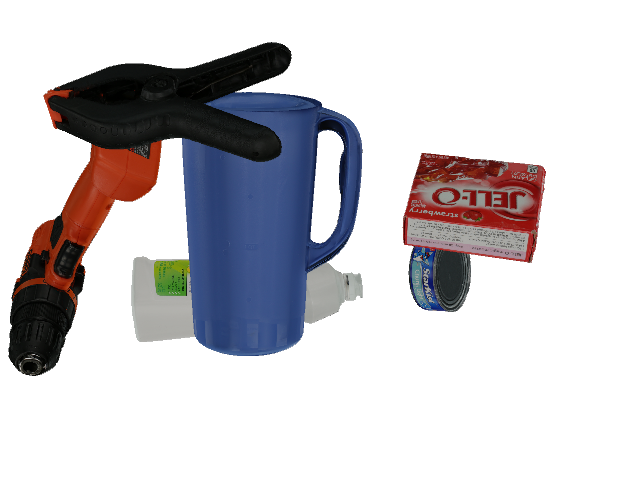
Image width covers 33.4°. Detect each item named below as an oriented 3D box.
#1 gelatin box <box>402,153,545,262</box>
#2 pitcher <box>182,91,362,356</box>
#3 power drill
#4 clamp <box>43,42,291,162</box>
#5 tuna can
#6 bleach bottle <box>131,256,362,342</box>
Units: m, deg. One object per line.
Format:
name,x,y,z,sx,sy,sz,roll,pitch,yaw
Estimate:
gelatin box,0.106,-0.025,0.731,0.089,0.030,0.073,7,42,12
pitcher,-0.057,-0.018,1.015,0.144,0.243,0.149,-11,19,-38
power drill,-0.196,-0.003,0.867,0.057,0.188,0.184,25,28,-23
clamp,-0.099,-0.100,0.734,0.171,0.039,0.120,6,37,10
tuna can,0.129,0.034,1.150,0.034,0.086,0.086,1,1,34
bleach bottle,-0.080,0.056,1.186,0.250,0.068,0.102,-5,36,-5
